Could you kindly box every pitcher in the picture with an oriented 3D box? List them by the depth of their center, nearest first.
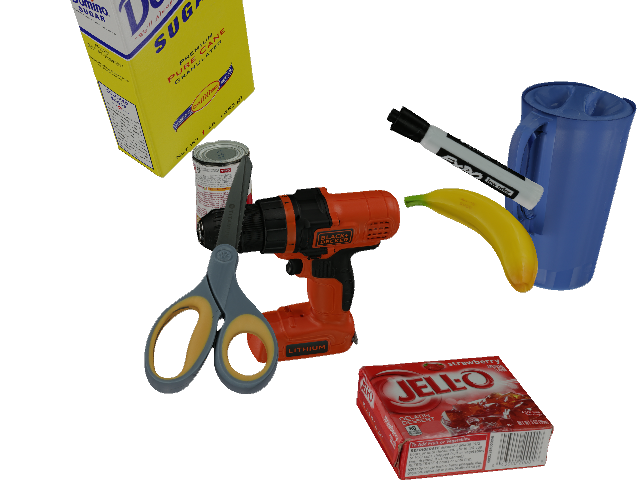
[{"bbox_3d":[0.291,-0.062,1.308,0.149,0.243,0.145,4,27,2],"label":"pitcher"}]

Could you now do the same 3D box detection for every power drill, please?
[{"bbox_3d":[-0.026,0.034,0.993,0.184,0.188,0.057,-5,46,-14],"label":"power drill"}]

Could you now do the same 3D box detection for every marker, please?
[{"bbox_3d":[0.101,-0.059,0.750,0.121,0.020,0.020,30,-3,-4],"label":"marker"}]

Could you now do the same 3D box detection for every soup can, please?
[{"bbox_3d":[-0.113,-0.057,1.239,0.068,0.102,0.068,-1,28,0],"label":"soup can"}]

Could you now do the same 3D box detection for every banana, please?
[{"bbox_3d":[0.167,-0.008,1.078,0.069,0.037,0.198,-34,39,-14],"label":"banana"}]

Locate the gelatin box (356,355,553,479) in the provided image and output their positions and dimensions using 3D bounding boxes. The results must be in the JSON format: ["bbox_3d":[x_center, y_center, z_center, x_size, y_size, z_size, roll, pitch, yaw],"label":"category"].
[{"bbox_3d":[0.072,0.096,0.592,0.089,0.030,0.073,-2,26,-16],"label":"gelatin box"}]

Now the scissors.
[{"bbox_3d":[-0.052,0.026,0.738,0.096,0.201,0.016,21,-35,10],"label":"scissors"}]

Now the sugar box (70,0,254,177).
[{"bbox_3d":[-0.087,-0.123,0.609,0.048,0.093,0.176,34,-23,18],"label":"sugar box"}]
